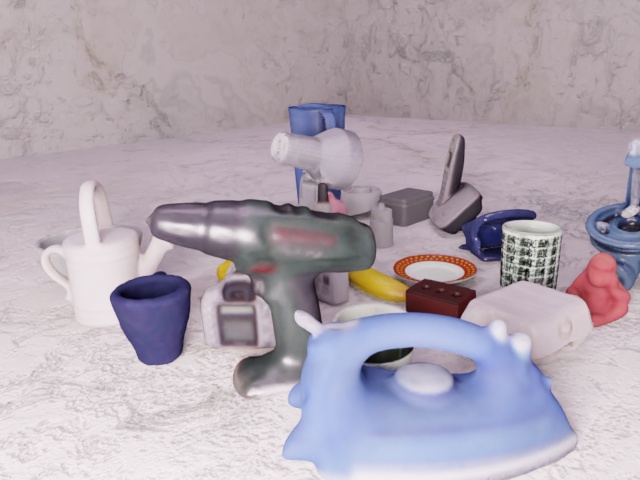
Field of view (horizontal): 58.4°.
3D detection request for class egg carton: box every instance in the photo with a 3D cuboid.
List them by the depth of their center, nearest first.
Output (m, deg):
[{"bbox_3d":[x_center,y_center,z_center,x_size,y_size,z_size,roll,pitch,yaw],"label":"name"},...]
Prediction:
[{"bbox_3d":[0.236,0.100,0.660,0.151,0.069,0.107,-14,21,-34],"label":"egg carton"}]

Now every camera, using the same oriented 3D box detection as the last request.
[{"bbox_3d":[-0.071,0.069,0.745,0.143,0.101,0.137,-1,18,5],"label":"camera"}]

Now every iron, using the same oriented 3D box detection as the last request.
[{"bbox_3d":[0.096,0.121,0.490,0.258,0.141,0.118,-2,18,0],"label":"iron"}]

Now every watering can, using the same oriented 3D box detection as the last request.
[{"bbox_3d":[-0.293,0.012,0.796,0.173,0.194,0.100,-11,20,-26],"label":"watering can"}]

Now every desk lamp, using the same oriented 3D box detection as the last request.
[{"bbox_3d":[-0.018,-0.108,1.113,0.204,0.214,0.117,-16,22,-36],"label":"desk lamp"}]

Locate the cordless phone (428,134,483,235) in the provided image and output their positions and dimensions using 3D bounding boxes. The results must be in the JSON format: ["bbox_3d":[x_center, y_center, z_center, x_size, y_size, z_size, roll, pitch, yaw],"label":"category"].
[{"bbox_3d":[0.271,-0.113,1.139,0.094,0.185,0.147,-3,18,-3],"label":"cordless phone"}]

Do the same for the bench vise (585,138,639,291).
[{"bbox_3d":[0.465,-0.049,0.855,0.121,0.220,0.208,6,19,23],"label":"bench vise"}]

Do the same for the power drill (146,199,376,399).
[{"bbox_3d":[-0.053,0.056,0.604,0.230,0.208,0.075,-6,18,-12],"label":"power drill"}]

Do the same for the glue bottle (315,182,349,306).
[{"bbox_3d":[0.008,0.003,0.823,0.037,0.173,0.077,-15,22,-35],"label":"glue bottle"}]

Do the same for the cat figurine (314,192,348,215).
[{"bbox_3d":[0.001,-0.028,1.016,0.128,0.118,0.067,-14,21,-33],"label":"cat figurine"}]

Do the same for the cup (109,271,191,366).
[{"bbox_3d":[-0.196,0.094,0.688,0.092,0.095,0.117,-4,18,-7],"label":"cup"}]

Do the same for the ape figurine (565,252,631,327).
[{"bbox_3d":[0.355,0.061,0.732,0.077,0.092,0.076,7,20,26],"label":"ape figurine"}]

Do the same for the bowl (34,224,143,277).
[{"bbox_3d":[-0.378,0.029,0.952,0.167,0.075,0.167,-2,17,1],"label":"bowl"}]

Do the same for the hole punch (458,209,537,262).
[{"bbox_3d":[0.304,-0.018,0.991,0.109,0.091,0.101,-5,18,-10],"label":"hole punch"}]

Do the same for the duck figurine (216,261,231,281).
[{"bbox_3d":[-0.130,0.023,0.922,0.077,0.086,0.104,-3,18,-2],"label":"duck figurine"}]
